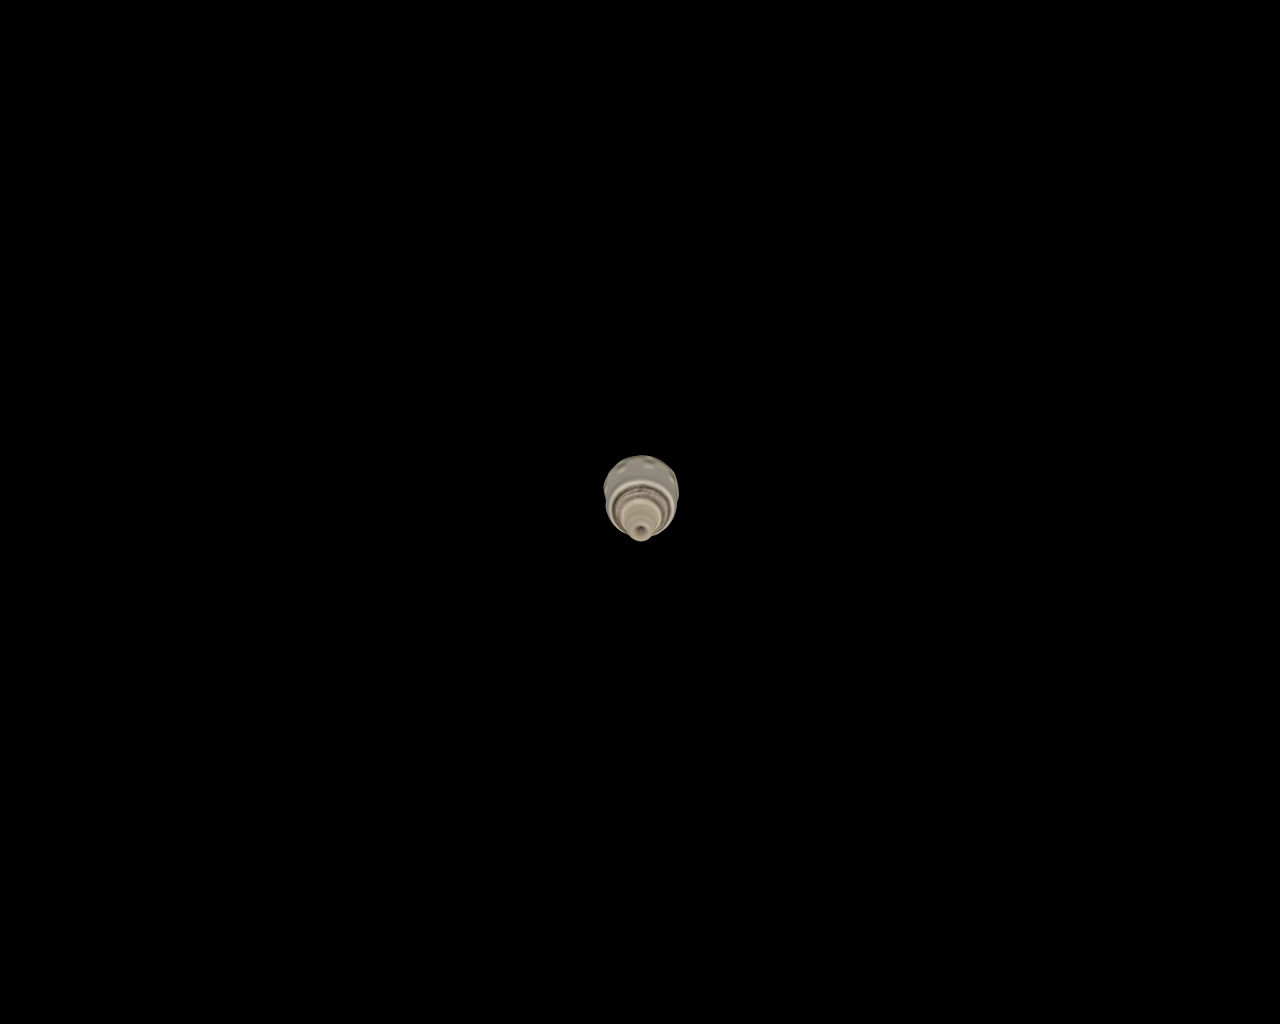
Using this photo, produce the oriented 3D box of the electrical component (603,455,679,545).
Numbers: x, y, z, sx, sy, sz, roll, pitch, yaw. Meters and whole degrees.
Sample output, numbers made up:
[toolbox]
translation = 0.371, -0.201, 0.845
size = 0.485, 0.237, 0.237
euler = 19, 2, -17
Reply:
[electrical component]
translation = 0.001, -0.003, 0.650
size = 0.048, 0.048, 0.062
euler = 0, 29, 0
